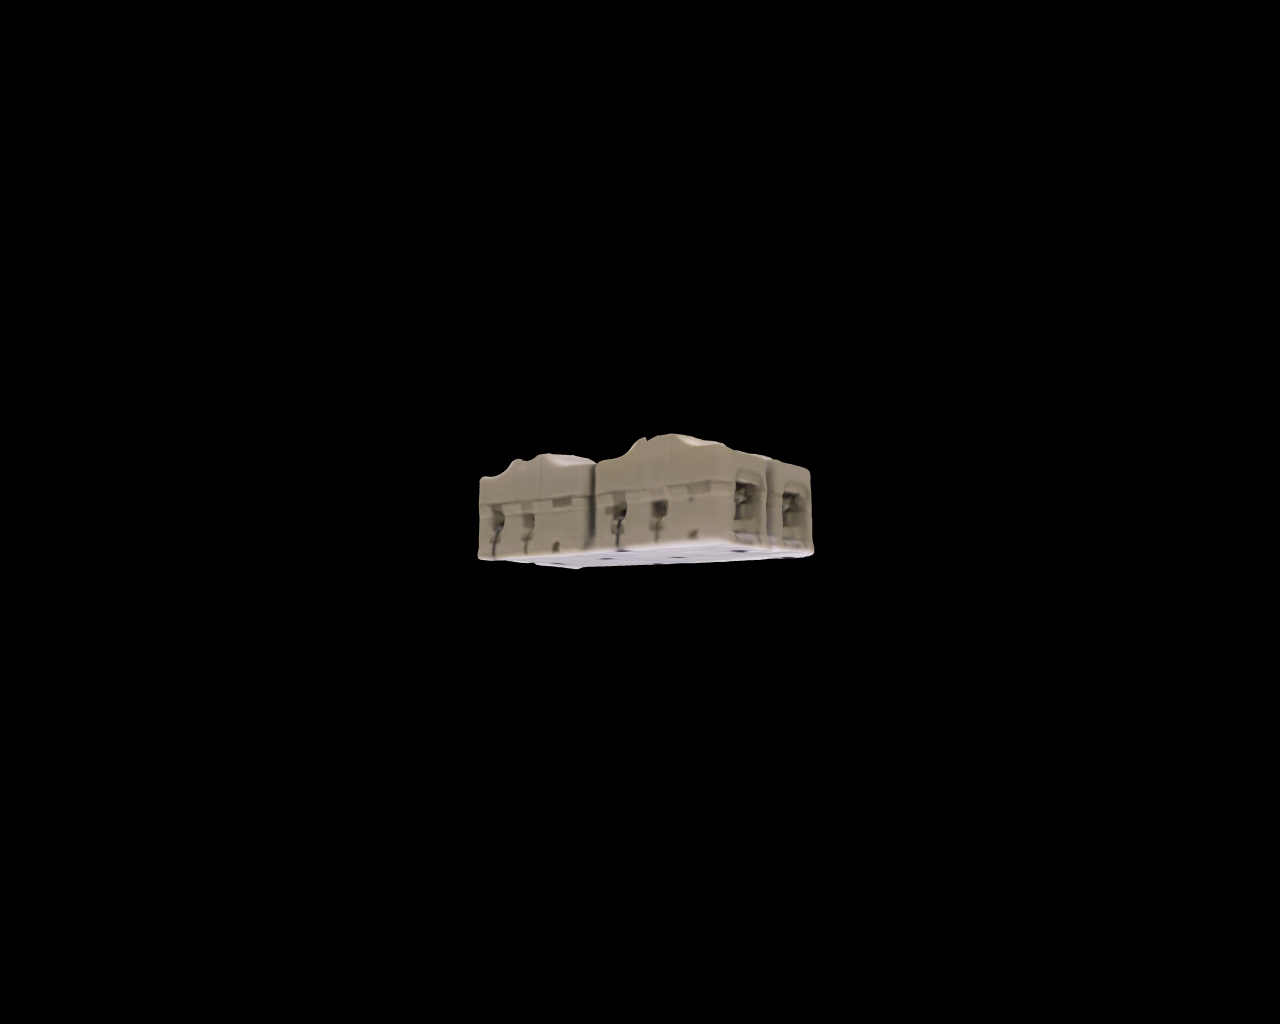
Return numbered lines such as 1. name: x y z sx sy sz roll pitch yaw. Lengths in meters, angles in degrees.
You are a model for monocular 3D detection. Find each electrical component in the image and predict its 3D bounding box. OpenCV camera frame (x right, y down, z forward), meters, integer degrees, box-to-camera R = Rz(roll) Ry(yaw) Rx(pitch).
1. electrical component: 0.001 -0.003 0.650 0.186 0.060 0.105 -5 -9 36
